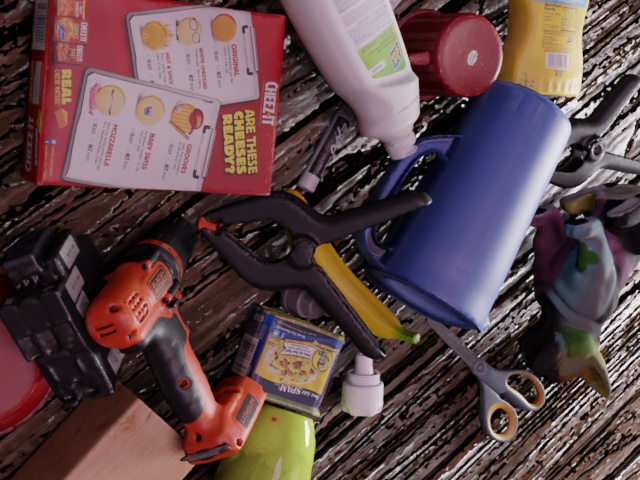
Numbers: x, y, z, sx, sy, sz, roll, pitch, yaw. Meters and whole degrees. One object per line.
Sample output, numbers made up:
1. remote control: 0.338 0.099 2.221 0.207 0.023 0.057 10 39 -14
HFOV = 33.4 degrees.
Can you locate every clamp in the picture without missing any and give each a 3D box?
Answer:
1. clamp: -0.007 0.001 0.992 0.210 0.036 0.164 23 99 1
2. clamp: 0.301 -0.116 1.193 0.171 0.039 0.120 -16 106 -25

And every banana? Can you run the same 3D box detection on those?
1. banana: 0.019 0.031 1.051 0.197 0.070 0.037 47 49 -12

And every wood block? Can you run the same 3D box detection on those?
1. wood block: -0.217 0.232 0.948 0.206 0.090 0.090 -49 117 -13

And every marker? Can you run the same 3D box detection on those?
1. marker: 0.013 -0.103 1.050 0.020 0.020 0.121 31 84 -29

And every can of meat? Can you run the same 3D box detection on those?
1. can of meat: -0.034 0.117 1.045 0.102 0.058 0.084 23 86 -30

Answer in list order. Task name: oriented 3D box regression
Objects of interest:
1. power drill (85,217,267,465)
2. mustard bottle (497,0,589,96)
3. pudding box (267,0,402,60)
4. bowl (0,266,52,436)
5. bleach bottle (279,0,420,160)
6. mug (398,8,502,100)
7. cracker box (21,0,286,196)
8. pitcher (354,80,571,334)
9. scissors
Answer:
1. power drill: -0.118 0.087 0.938 0.187 0.057 0.184 60 26 -18
2. mustard bottle: 0.240 -0.250 1.123 0.096 0.058 0.192 0 100 -29
3. pudding box: 0.018 -0.228 1.020 0.090 0.039 0.113 44 76 -27
4. bowl: -0.289 0.103 0.905 0.161 0.055 0.162 -5 102 -27
5. bleach bottle: 0.026 -0.184 0.967 0.102 0.068 0.251 -39 116 -32
6. mug: 0.116 -0.183 1.055 0.117 0.082 0.093 -6 102 -28
7. cracker box: -0.145 -0.126 0.932 0.213 0.072 0.164 1 100 -30
8. pitcher: 0.148 -0.041 1.076 0.243 0.145 0.149 -61 159 -10
9. scissors: 0.172 0.161 1.188 0.201 0.016 0.096 27 86 -29
